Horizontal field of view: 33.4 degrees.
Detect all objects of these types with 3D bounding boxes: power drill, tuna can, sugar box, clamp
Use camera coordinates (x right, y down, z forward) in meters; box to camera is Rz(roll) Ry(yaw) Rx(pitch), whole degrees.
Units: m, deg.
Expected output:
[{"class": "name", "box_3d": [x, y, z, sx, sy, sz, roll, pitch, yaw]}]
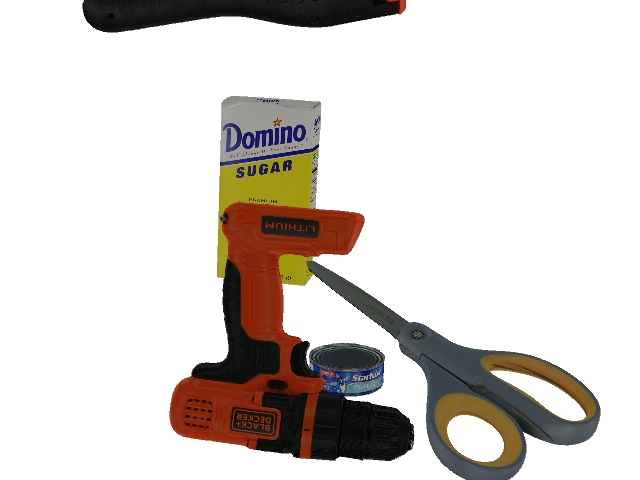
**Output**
[{"class": "power drill", "box_3d": [-0.014, 0.069, 0.798, 0.184, 0.187, 0.057, 6, -1, 3]}, {"class": "tuna can", "box_3d": [0.029, 0.146, 1.204, 0.086, 0.034, 0.086, 1, 14, 0]}, {"class": "sugar box", "box_3d": [-0.051, -0.049, 1.037, 0.093, 0.176, 0.048, 4, 17, 9]}, {"class": "clamp", "box_3d": [-0.041, -0.138, 0.578, 0.171, 0.039, 0.120, 7, 41, 13]}]

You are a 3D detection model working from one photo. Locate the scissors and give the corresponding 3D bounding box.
[{"class": "scissors", "box_3d": [0.048, 0.068, 0.575, 0.202, 0.016, 0.096, 21, 43, 29]}]
